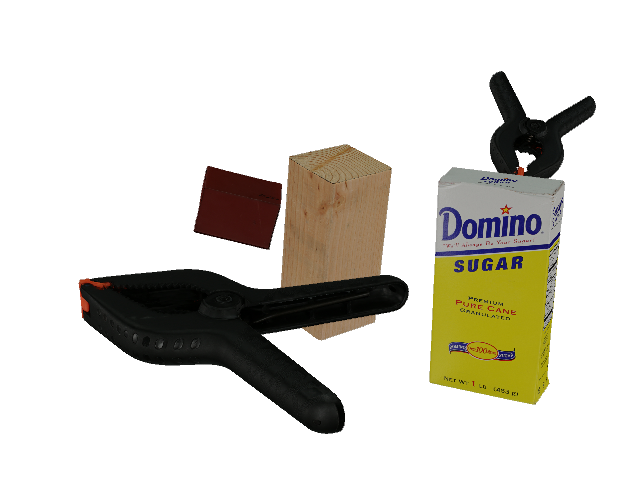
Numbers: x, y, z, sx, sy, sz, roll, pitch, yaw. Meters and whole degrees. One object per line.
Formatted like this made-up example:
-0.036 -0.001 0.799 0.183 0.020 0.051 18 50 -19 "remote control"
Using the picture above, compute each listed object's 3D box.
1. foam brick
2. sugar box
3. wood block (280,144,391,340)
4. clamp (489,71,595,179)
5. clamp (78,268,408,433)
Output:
-0.081 -0.032 1.044 0.078 0.051 0.053 14 27 -7 "foam brick"
0.138 0.036 0.845 0.093 0.176 0.048 8 23 24 "sugar box"
0.015 0.002 1.277 0.090 0.206 0.090 -15 32 -34 "wood block"
0.221 -0.121 1.165 0.120 0.039 0.171 20 49 18 "clamp"
-0.052 0.049 0.679 0.210 0.036 0.164 12 27 22 "clamp"
